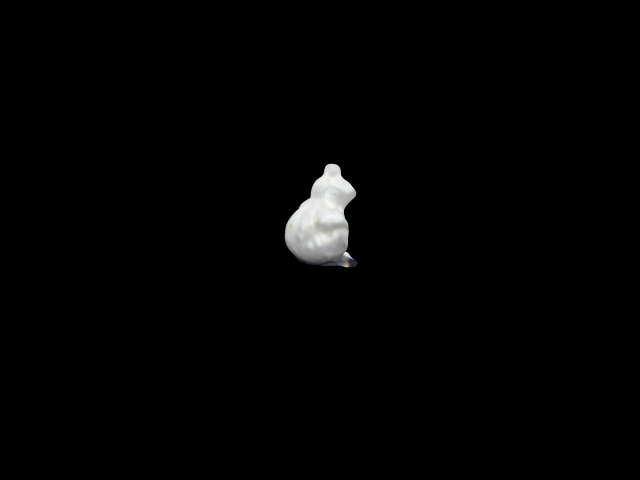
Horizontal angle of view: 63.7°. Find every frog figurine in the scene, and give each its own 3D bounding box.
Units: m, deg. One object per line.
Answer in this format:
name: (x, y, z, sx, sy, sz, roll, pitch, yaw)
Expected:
frog figurine: (0.003, -0.043, 0.850, 0.123, 0.157, 0.139, -4, 21, -11)
